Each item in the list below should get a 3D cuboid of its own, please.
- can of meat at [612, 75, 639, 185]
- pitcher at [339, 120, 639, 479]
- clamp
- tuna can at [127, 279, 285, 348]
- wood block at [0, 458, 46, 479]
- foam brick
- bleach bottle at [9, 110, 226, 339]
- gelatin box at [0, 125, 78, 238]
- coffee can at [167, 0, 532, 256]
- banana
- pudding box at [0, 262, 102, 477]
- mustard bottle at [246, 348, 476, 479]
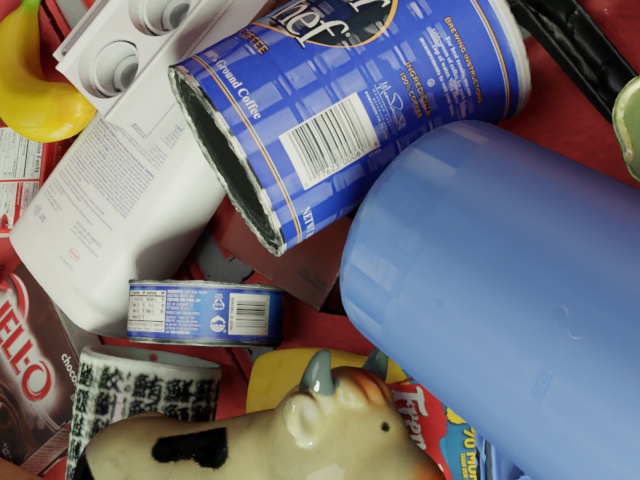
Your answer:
[{"bbox_3d":[0.182,-0.049,0.449,0.102,0.083,0.057,-23,72,27],"label":"can of meat"},{"bbox_3d":[0.118,0.058,0.400,0.149,0.145,0.243,-37,50,-22],"label":"pitcher"},{"bbox_3d":[0.101,-0.124,0.517,0.039,0.120,0.172,-29,40,-17],"label":"clamp"},{"bbox_3d":[-0.062,0.040,0.581,0.086,0.086,0.034,0,85,31],"label":"tuna can"},{"bbox_3d":[-0.225,0.174,0.613,0.207,0.090,0.090,2,91,52],"label":"wood block"},{"bbox_3d":[-0.004,0.001,0.572,0.078,0.051,0.053,33,101,30],"label":"foam brick"},{"bbox_3d":[-0.075,-0.068,0.619,0.103,0.068,0.251,44,103,27],"label":"bleach bottle"},{"bbox_3d":[-0.205,-0.038,0.711,0.089,0.030,0.073,0,82,30],"label":"gelatin box"},{"bbox_3d":[0.014,-0.071,0.509,0.140,0.103,0.103,-31,65,-9],"label":"coffee can"},{"bbox_3d":[-0.181,-0.102,0.669,0.070,0.037,0.198,-65,35,23],"label":"banana"},{"bbox_3d":[-0.181,0.081,0.673,0.090,0.039,0.113,-42,64,19],"label":"pudding box"},{"bbox_3d":[0.056,0.095,0.518,0.192,0.058,0.096,-9,78,29],"label":"mustard bottle"}]
